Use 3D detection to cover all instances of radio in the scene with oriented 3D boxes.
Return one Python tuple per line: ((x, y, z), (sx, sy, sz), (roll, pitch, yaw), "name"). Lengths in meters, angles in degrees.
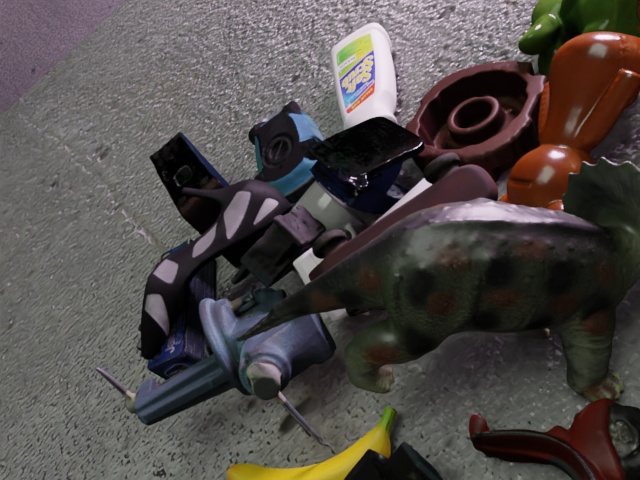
((-0.174, -0.069, 0.819), (0.073, 0.131, 0.230), (-42, 41, -2), "radio")

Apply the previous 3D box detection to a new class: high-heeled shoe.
((-0.129, 0.038, 0.675), (0.145, 0.086, 0.248), (14, 83, -1), "high-heeled shoe")

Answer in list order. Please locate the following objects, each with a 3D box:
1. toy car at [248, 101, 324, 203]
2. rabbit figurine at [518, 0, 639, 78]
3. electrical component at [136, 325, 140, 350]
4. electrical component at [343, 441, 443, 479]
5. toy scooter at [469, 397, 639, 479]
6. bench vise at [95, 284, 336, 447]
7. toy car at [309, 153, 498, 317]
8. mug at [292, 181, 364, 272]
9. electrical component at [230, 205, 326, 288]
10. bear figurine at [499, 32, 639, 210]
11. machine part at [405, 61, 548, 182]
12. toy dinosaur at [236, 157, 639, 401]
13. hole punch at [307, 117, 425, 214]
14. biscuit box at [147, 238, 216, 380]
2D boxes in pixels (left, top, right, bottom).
((-0.034, -0.113, 0.768), (0.109, 0.102, 0.162), (-32, 52, 17), "toy car")
((0.317, -0.259, 0.642), (0.159, 0.121, 0.170), (-49, 23, 2), "rabbit figurine")
((-0.232, 0.119, 0.785), (0.063, 0.021, 0.094), (-4, 53, 35), "electrical component")
((0.040, 0.224, 0.416), (0.134, 0.058, 0.115), (-47, 0, -8), "electrical component")
((0.156, 0.190, 0.386), (0.135, 0.075, 0.184), (8, 58, 41), "toy scooter")
((-0.104, 0.135, 0.575), (0.241, 0.128, 0.224), (-28, 26, 1), "bench vise")
((0.082, -0.002, 0.531), (0.202, 0.053, 0.089), (-35, 68, 8), "toy car")
((-0.001, -0.002, 0.678), (0.107, 0.080, 0.110), (-48, 53, 10), "mug")
((-0.054, 0.020, 0.621), (0.119, 0.048, 0.075), (-50, -7, 23), "electrical component")
((0.265, -0.094, 0.527), (0.120, 0.132, 0.195), (-156, 79, -75), "bear figurine")
((0.192, -0.142, 0.657), (0.179, 0.056, 0.179), (-22, 44, 22), "machine part")
((0.127, 0.025, 0.417), (0.405, 0.191, 0.131), (-3, 34, -2), "toy dinosaur")
((0.056, -0.079, 0.652), (0.116, 0.092, 0.142), (-23, 41, -15), "hole punch")
((-0.186, 0.095, 0.740), (0.059, 0.062, 0.203), (-28, 42, 17), "biscuit box")
